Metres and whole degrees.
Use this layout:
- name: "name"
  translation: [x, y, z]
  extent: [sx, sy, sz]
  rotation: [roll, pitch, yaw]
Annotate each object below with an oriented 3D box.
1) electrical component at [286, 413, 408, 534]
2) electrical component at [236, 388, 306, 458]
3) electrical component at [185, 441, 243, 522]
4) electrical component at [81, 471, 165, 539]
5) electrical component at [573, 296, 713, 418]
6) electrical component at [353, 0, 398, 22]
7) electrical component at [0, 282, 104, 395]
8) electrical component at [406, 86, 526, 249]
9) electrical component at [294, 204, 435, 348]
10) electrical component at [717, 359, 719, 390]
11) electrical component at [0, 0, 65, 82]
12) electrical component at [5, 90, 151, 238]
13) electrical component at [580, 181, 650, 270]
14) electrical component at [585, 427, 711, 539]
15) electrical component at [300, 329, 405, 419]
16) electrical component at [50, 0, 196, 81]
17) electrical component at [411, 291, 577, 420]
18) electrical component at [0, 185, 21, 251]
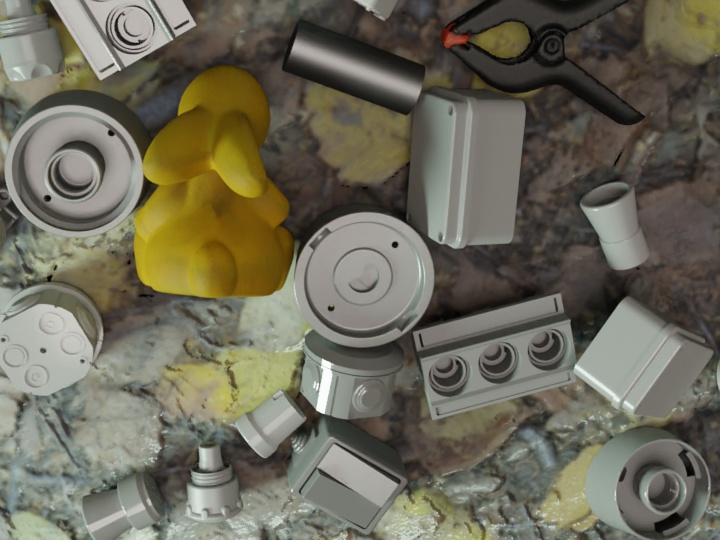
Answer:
- name: "electrical component"
  translation: [-0.016, 0.165, 0.889]
  extent: [0.096, 0.061, 0.061]
  rotation: [32, 100, -15]
- name: "electrical component"
  translation: [-0.072, 0.124, 0.882]
  extent: [0.046, 0.040, 0.040]
  rotation: [-40, 107, 0]
- name: "electrical component"
  translation: [-0.122, 0.173, 0.887]
  extent: [0.048, 0.048, 0.062]
  rotation: [-4, 100, -6]
- name: "electrical component"
  translation: [-0.194, 0.195, 0.883]
  extent: [0.055, 0.045, 0.045]
  rotation: [-24, 108, 0]
- name: "electrical component"
  translation: [0.230, 0.073, 0.864]
  extent: [0.057, 0.113, 0.078]
  rotation: [39, 101, 29]
- name: "electrical component"
  translation: [0.000, -0.219, 0.753]
  extent: [0.062, 0.096, 0.061]
  rotation: [30, 101, 4]
- name: "electrical component"
  translation: [-0.241, 0.053, 0.831]
  extent: [0.080, 0.051, 0.080]
  rotation: [-2, 107, -7]
- name: "electrical component"
  translation: [0.078, -0.079, 0.816]
  extent: [0.057, 0.078, 0.113]
  rotation: [-3, 108, -21]
- name: "electrical component"
  translation: [0.000, 0.000, 0.842]
  extent: [0.108, 0.060, 0.108]
  rotation: [-2, 107, -7]
- name: "electrical component"
  translation: [0.357, 0.093, 0.915]
  extent: [0.099, 0.064, 0.099]
  rotation: [-2, 107, -7]
- name: "electrical component"
  translation: [-0.239, -0.168, 0.771]
  extent: [0.043, 0.043, 0.062]
  rotation: [-12, 106, -4]
- name: "electrical component"
  translation: [-0.208, -0.075, 0.793]
  extent: [0.108, 0.060, 0.108]
  rotation: [-2, 107, -7]
- name: "electrical component"
  translation: [0.209, -0.033, 0.871]
  extent: [0.044, 0.044, 0.065]
  rotation: [-25, 113, 0]
- name: "electrical component"
  translation: [0.253, 0.188, 0.943]
  extent: [0.099, 0.064, 0.099]
  rotation: [-1, 94, -12]
- name: "electrical component"
  translation: [-0.008, 0.079, 0.856]
  extent: [0.080, 0.080, 0.051]
  rotation: [7, 111, -9]
- name: "electrical component"
  translation: [-0.181, -0.208, 0.756]
  extent: [0.079, 0.063, 0.121]
  rotation: [-29, 108, 2]
- name: "electrical component"
  translation: [0.107, 0.065, 0.874]
  extent: [0.121, 0.063, 0.078]
  rotation: [-15, 108, -3]
- name: "electrical component"
  translation: [-0.285, -0.032, 0.798]
  extent: [0.048, 0.055, 0.066]
  rotation: [43, 97, -17]
